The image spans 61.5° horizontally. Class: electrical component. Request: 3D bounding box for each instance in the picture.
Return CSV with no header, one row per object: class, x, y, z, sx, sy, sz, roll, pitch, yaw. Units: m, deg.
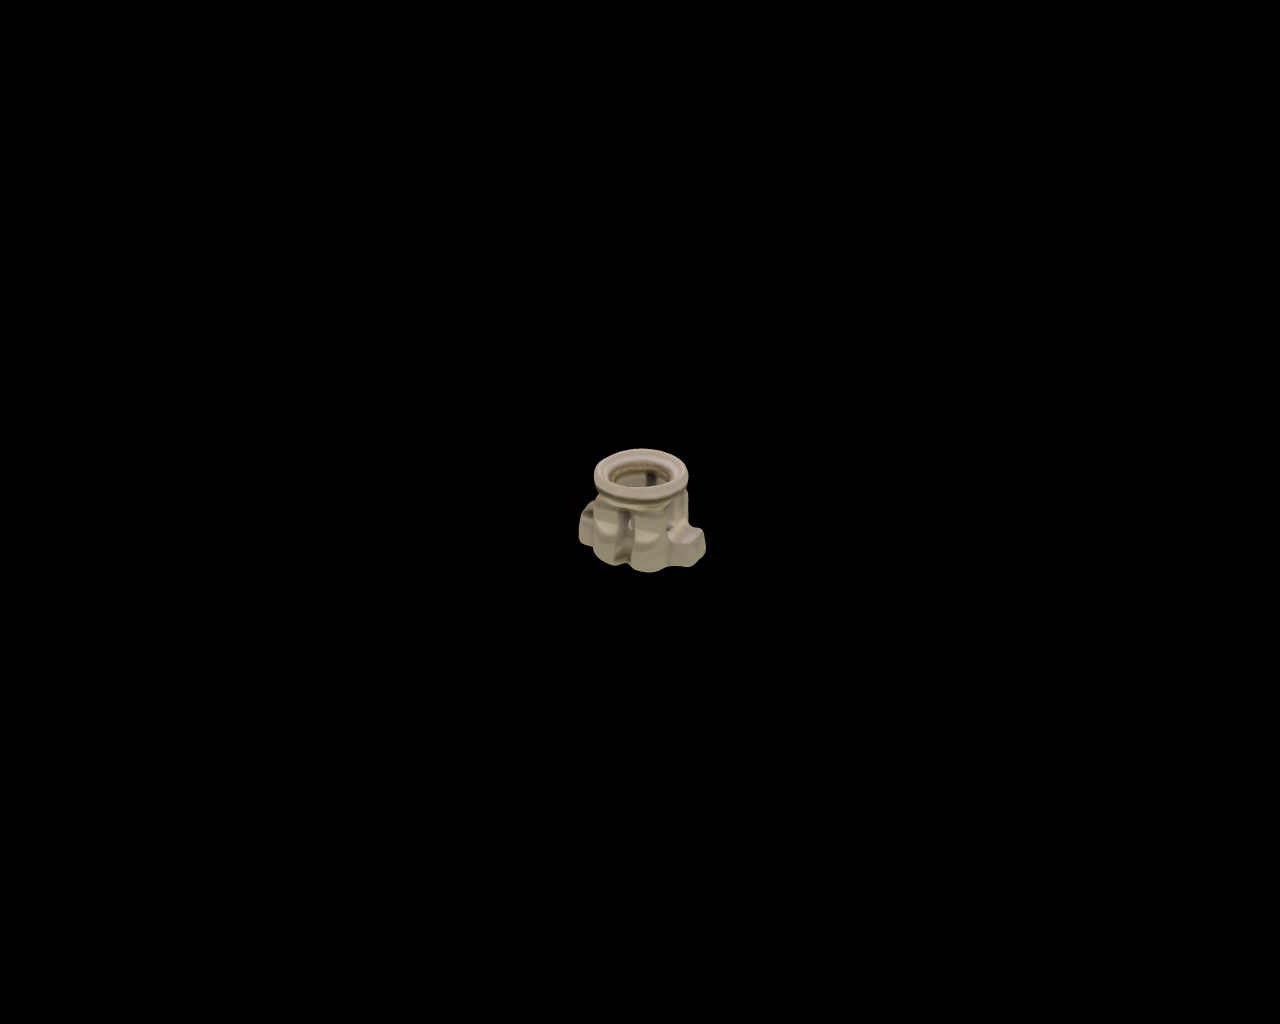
electrical component,0.001,-0.003,0.650,0.078,0.056,0.058,13,32,22
